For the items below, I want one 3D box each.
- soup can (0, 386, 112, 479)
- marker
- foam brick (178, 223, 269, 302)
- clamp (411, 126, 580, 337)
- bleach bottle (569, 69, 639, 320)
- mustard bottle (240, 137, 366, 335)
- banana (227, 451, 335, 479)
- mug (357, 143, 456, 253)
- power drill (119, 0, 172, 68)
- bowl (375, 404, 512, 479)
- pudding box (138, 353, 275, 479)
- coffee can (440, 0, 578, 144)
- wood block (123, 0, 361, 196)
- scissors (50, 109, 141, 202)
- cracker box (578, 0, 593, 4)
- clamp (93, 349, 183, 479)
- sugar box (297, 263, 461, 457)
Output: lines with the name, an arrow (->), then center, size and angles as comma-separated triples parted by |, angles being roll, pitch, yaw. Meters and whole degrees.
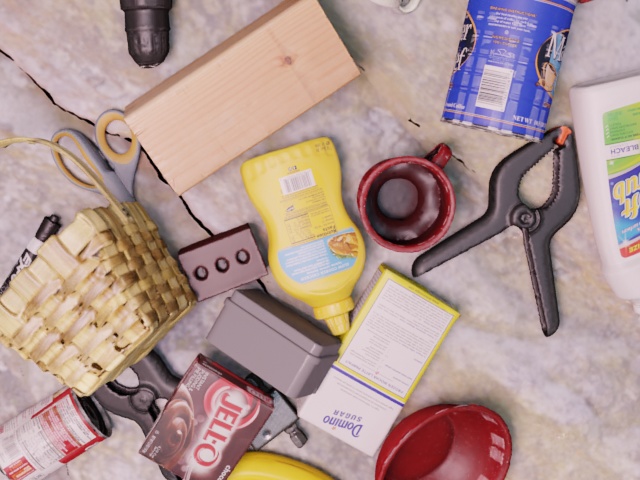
soup can -> -0.269, 0.194, 1.063 | 0.102, 0.068, 0.068 | -32, 99, 1
marker -> -0.294, 0.027, 1.063 | 0.020, 0.020, 0.121 | 32, 94, -8
foam brick -> -0.097, 0.022, 1.062 | 0.078, 0.051, 0.053 | -22, 98, -1
clamp -> 0.195, -0.021, 1.087 | 0.164, 0.036, 0.210 | 17, 94, -6
bleach bottle -> 0.323, -0.042, 1.083 | 0.102, 0.068, 0.251 | -14, 101, -3
mustard bottle -> -0.007, 0.001, 1.054 | 0.096, 0.058, 0.191 | -18, 93, -8
banana -> -0.031, 0.260, 1.110 | 0.197, 0.037, 0.070 | 16, 115, -5
mug -> 0.087, -0.048, 1.052 | 0.093, 0.081, 0.117 | 36, 94, -8
power drill -> -0.106, -0.255, 0.986 | 0.188, 0.057, 0.184 | 1, 99, 23
bowl -> 0.114, 0.225, 1.087 | 0.161, 0.055, 0.162 | -12, 118, -23
pudding box -> -0.110, 0.180, 1.044 | 0.090, 0.039, 0.113 | 32, 102, -7
coffee can -> 0.182, -0.173, 1.032 | 0.102, 0.103, 0.140 | 12, 97, -6
wood block -> -0.076, -0.141, 1.017 | 0.206, 0.090, 0.091 | -33, 107, 0
scissors -> -0.179, -0.046, 1.064 | 0.201, 0.016, 0.096 | 44, 92, -9
cracker box -> 0.228, -0.295, 0.963 | 0.164, 0.214, 0.072 | 37, 93, -8
clamp -> -0.175, 0.167, 1.082 | 0.171, 0.039, 0.120 | 30, 96, 1
sugar box -> 0.058, 0.123, 1.092 | 0.093, 0.048, 0.176 | 31, 98, -8
